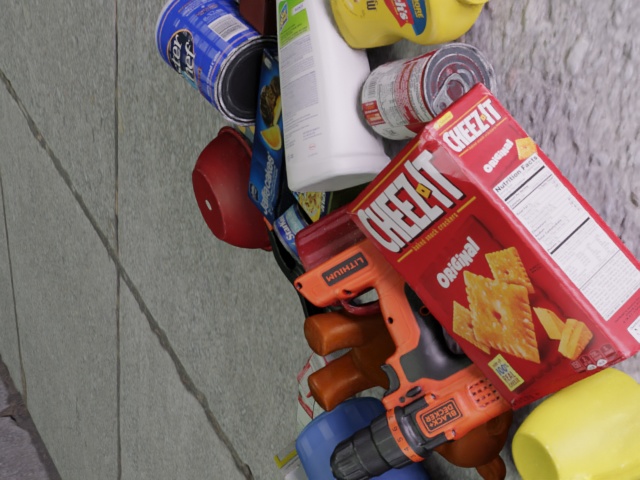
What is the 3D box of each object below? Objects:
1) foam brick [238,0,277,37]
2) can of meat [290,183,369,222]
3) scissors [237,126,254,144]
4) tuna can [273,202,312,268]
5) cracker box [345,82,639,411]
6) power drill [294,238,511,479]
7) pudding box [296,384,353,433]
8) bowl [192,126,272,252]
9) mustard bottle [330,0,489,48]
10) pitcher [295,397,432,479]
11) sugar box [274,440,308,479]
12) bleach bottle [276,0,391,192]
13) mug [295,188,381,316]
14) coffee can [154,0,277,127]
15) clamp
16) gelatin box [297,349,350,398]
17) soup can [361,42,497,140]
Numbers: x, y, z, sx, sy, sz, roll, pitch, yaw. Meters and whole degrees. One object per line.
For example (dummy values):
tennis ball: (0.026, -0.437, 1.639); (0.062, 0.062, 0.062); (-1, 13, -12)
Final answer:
foam brick: (-0.044, -0.249, 1.039); (0.051, 0.052, 0.078); (48, 147, 38)
can of meat: (0.012, -0.059, 1.055); (0.084, 0.057, 0.102); (53, 149, 35)
scissors: (-0.065, -0.096, 1.225); (0.096, 0.016, 0.202); (22, 133, 65)
tuna can: (-0.007, 0.001, 1.106); (0.086, 0.034, 0.086); (45, -167, -14)
cracker box: (0.133, 0.013, 0.799); (0.214, 0.072, 0.164); (49, 152, 3)
power drill: (0.054, 0.099, 0.916); (0.188, 0.185, 0.057); (61, -163, 7)
pudding box: (0.011, 0.216, 1.265); (0.090, 0.039, 0.113); (47, 148, 37)
bowl: (-0.109, -0.052, 1.275); (0.162, 0.055, 0.162); (52, 155, 36)
mustard bottle: (0.077, -0.200, 0.833); (0.192, 0.058, 0.096); (15, 115, 59)
pitcher: (0.066, 0.286, 1.097); (0.243, 0.144, 0.149); (60, 155, 27)
sugar box: (-0.008, 0.293, 1.269); (0.093, 0.048, 0.176); (52, 175, 1)
bleach bottle: (0.003, -0.174, 0.954); (0.103, 0.067, 0.251); (-14, 80, 55)
mug: (0.033, 0.020, 0.991); (0.093, 0.081, 0.117); (47, -162, -55)
coffee can: (-0.098, -0.196, 1.120); (0.140, 0.102, 0.103); (44, 144, 41)
clamp: (-0.014, 0.047, 1.199); (0.171, 0.039, 0.120); (59, 147, 17)
gelatin box: (0.021, 0.132, 1.149); (0.030, 0.073, 0.089); (62, 153, 20)
soup can: (0.085, -0.118, 0.862); (0.102, 0.068, 0.068); (0, 108, 63)
